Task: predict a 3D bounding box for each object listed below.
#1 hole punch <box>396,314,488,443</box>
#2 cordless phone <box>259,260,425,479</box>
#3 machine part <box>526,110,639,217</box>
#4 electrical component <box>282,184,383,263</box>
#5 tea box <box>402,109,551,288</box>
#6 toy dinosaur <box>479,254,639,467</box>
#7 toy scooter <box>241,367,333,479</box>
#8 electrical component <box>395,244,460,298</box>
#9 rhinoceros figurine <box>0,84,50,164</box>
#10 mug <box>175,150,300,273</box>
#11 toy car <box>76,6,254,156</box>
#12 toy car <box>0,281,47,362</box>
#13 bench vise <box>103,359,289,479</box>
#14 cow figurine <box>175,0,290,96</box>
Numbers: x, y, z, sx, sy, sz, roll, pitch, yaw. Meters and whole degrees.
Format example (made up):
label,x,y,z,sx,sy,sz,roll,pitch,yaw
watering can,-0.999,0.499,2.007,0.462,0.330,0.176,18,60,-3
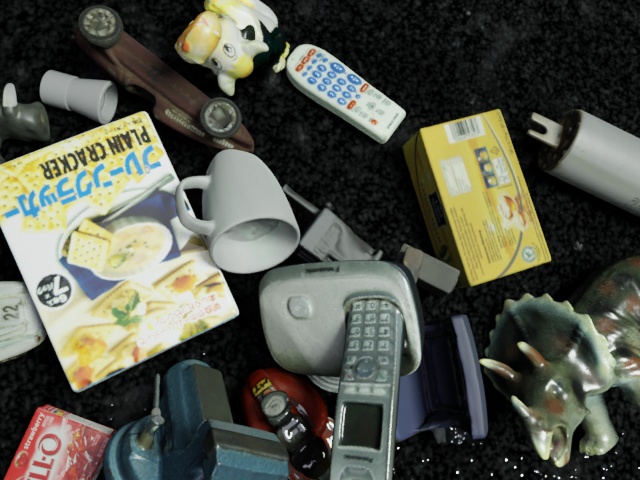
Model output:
label,x,y,z,sx,sy,sz,roll,pitch,yaw
hole punch,0.118,0.127,0.510,0.092,0.115,0.142,-18,76,31
cordless phone,0.010,0.111,0.442,0.147,0.088,0.184,-6,59,27
machine part,0.340,-0.077,0.602,0.243,0.079,0.079,25,79,-6
electrical component,-0.001,-0.002,0.539,0.119,0.075,0.048,37,78,-7
tea box,0.163,-0.041,0.573,0.098,0.068,0.169,-14,86,-10
toy dinosaur,0.330,0.088,0.564,0.405,0.131,0.192,-34,89,-18
toy scooter,-0.005,0.196,0.480,0.075,0.135,0.184,-36,88,-10
electrical component,0.095,0.037,0.540,0.078,0.102,0.045,29,83,5
rhinoceros figurine,-0.356,-0.100,0.502,0.190,0.073,0.112,-1,72,-7
mug,-0.083,-0.033,0.503,0.109,0.080,0.107,5,46,-29
toy car,-0.152,-0.145,0.528,0.202,0.089,0.053,39,78,-4
toy car,-0.353,0.088,0.479,0.202,0.056,0.073,-13,84,-11
bench vise,-0.120,0.227,0.444,0.128,0.224,0.240,21,109,-42
cow figurine,-0.079,-0.187,0.517,0.098,0.167,0.068,41,120,-20
